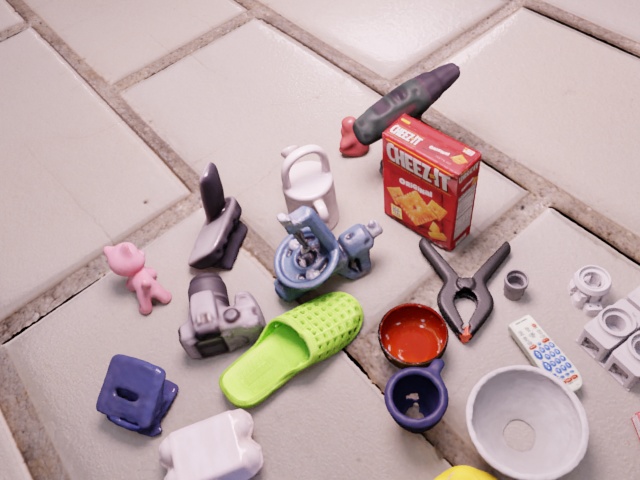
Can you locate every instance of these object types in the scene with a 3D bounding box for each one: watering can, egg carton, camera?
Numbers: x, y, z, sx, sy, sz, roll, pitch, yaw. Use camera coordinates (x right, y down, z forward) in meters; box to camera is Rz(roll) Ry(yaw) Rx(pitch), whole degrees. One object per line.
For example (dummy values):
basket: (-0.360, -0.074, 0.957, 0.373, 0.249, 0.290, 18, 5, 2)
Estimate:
watering can: (-0.028, -0.107, 1.080, 0.172, 0.194, 0.101, 36, 66, 29)
egg carton: (-0.163, 0.323, 0.855, 0.150, 0.069, 0.107, -20, 53, -7)
camera: (-0.176, 0.116, 0.992, 0.143, 0.101, 0.136, -15, 53, -3)

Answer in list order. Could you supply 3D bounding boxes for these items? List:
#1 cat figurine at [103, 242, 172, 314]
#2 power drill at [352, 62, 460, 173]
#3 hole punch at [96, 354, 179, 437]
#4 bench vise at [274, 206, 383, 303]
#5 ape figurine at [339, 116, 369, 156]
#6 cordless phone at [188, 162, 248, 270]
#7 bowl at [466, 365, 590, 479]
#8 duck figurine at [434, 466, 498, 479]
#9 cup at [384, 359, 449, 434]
cat figurine: (-0.339, 0.056, 1.049, 0.067, 0.118, 0.127, -35, 56, -17)
power drill: (0.173, -0.224, 1.132, 0.230, 0.209, 0.075, -28, 55, -13)
hole punch: (-0.295, 0.249, 0.915, 0.108, 0.091, 0.101, 13, 56, 17)
bench vise: (0.001, -0.003, 0.982, 0.208, 0.220, 0.121, -39, 58, -20)
ape figurine: (0.067, -0.227, 1.221, 0.076, 0.092, 0.078, 30, 63, 26)
cordless phone: (-0.208, -0.042, 1.062, 0.094, 0.185, 0.147, 4, 54, 11)
bowl: (0.292, 0.272, 0.827, 0.167, 0.075, 0.167, -4, 53, 5)
duck figurine: (0.199, 0.341, 0.781, 0.104, 0.086, 0.077, -6, 53, 4)
cup: (0.150, 0.240, 0.859, 0.091, 0.095, 0.118, 27, 61, 25)
